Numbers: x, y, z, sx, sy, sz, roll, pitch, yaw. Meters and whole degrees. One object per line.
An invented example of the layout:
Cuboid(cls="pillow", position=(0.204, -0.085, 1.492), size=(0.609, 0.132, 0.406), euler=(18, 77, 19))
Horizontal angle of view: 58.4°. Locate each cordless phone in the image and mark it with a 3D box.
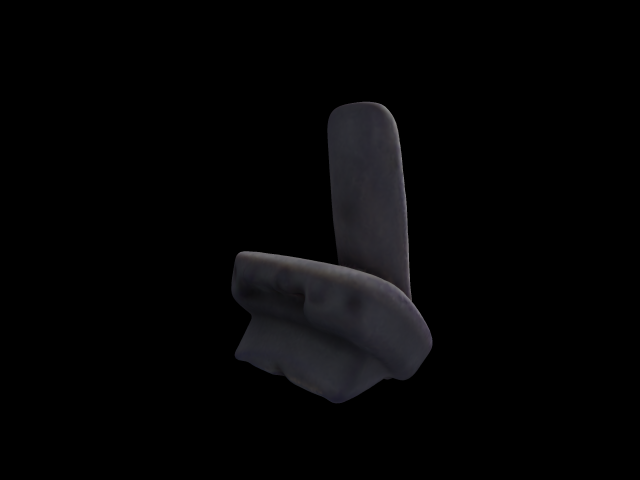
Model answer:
Cuboid(cls="cordless phone", position=(0.004, 0.001, 0.400), size=(0.147, 0.185, 0.094), euler=(7, 11, 39))
